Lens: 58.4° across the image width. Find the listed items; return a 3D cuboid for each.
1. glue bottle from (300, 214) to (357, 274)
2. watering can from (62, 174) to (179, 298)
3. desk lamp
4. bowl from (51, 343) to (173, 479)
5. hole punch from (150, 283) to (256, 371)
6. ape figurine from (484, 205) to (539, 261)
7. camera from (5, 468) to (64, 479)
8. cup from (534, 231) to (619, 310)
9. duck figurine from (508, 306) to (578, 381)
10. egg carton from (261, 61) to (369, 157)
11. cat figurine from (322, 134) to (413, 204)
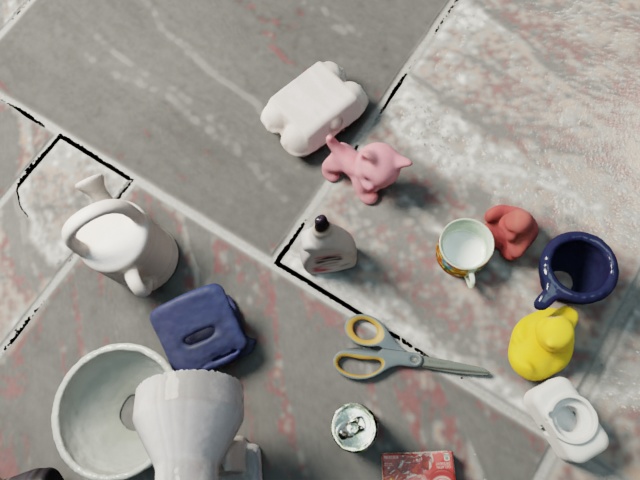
[{"bbox_3d":[0.007,0.003,0.736,0.078,0.173,0.037,-13,71,1],"label":"glue bottle"},{"bbox_3d":[-0.271,-0.006,0.754,0.172,0.194,0.101,38,79,16],"label":"watering can"},{"bbox_3d":[-0.128,0.258,0.642,0.118,0.214,0.203,-9,71,3],"label":"desk lamp"},{"bbox_3d":[-0.249,0.221,0.739,0.167,0.075,0.167,-2,71,5],"label":"bowl"},{"bbox_3d":[-0.153,0.121,0.755,0.108,0.091,0.101,-24,71,-3],"label":"hole punch"},{"bbox_3d":[0.257,-0.016,0.761,0.076,0.092,0.078,-5,71,4],"label":"ape figurine"},{"bbox_3d":[-0.387,0.347,0.696,0.137,0.101,0.143,-20,71,-1],"label":"camera"},{"bbox_3d":[0.309,0.055,0.731,0.118,0.095,0.091,-42,73,-9],"label":"cup"},{"bbox_3d":[0.284,0.125,0.714,0.077,0.086,0.105,37,79,16],"label":"duck figurine"},{"bbox_3d":[-0.007,-0.195,0.858,0.150,0.069,0.107,-40,72,-8],"label":"egg carton"},{"bbox_3d":[0.061,-0.108,0.797,0.127,0.118,0.067,31,77,15],"label":"cat figurine"}]
